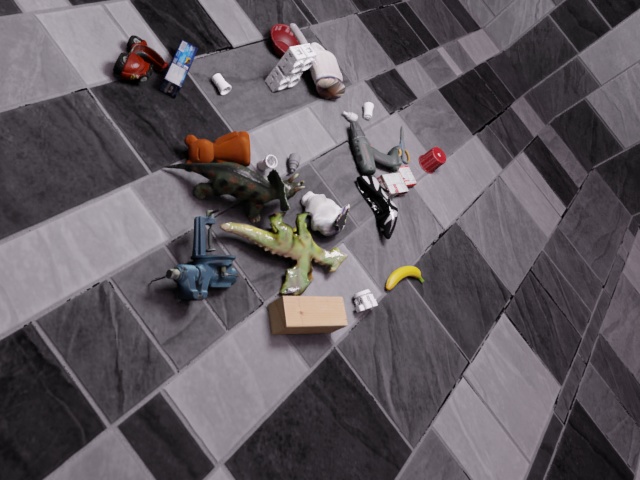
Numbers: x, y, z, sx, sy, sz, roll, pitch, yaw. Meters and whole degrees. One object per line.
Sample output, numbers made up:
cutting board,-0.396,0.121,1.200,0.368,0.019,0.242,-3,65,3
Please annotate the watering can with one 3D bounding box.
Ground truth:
watering can,-0.002,-0.672,1.982,0.345,0.103,0.228,18,53,-56

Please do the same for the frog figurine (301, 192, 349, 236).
frog figurine,0.005,-0.086,1.702,0.160,0.120,0.140,19,56,18

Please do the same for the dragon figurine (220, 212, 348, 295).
dragon figurine,-0.094,0.047,1.539,0.412,0.120,0.245,-6,76,-34
